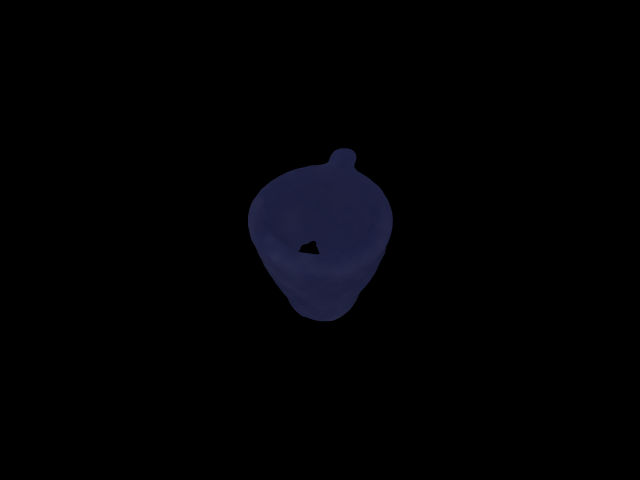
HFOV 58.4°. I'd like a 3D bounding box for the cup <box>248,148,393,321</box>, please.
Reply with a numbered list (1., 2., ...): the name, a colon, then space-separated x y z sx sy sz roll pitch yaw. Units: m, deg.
1. cup: 0.004 0.001 0.400 0.091 0.095 0.118 11 51 9
